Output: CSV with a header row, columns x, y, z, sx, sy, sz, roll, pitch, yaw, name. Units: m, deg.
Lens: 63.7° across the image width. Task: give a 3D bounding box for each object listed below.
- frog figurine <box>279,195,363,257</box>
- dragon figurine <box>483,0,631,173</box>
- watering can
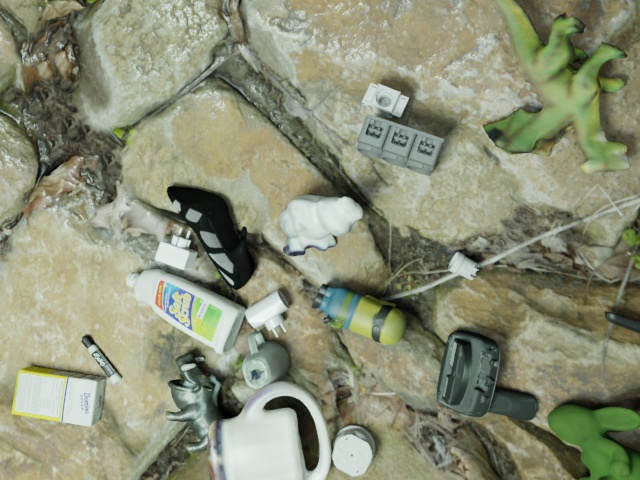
x,y,z,sx,sy,sz,roll,pitch,yaw,name
0.003,-0.048,0.957,0.137,0.125,0.156,11,-36,-23,frog figurine
0.406,-0.273,0.955,0.412,0.241,0.122,38,10,11,dragon figurine
-0.086,0.430,0.939,0.224,0.346,0.104,-7,6,-4,watering can
